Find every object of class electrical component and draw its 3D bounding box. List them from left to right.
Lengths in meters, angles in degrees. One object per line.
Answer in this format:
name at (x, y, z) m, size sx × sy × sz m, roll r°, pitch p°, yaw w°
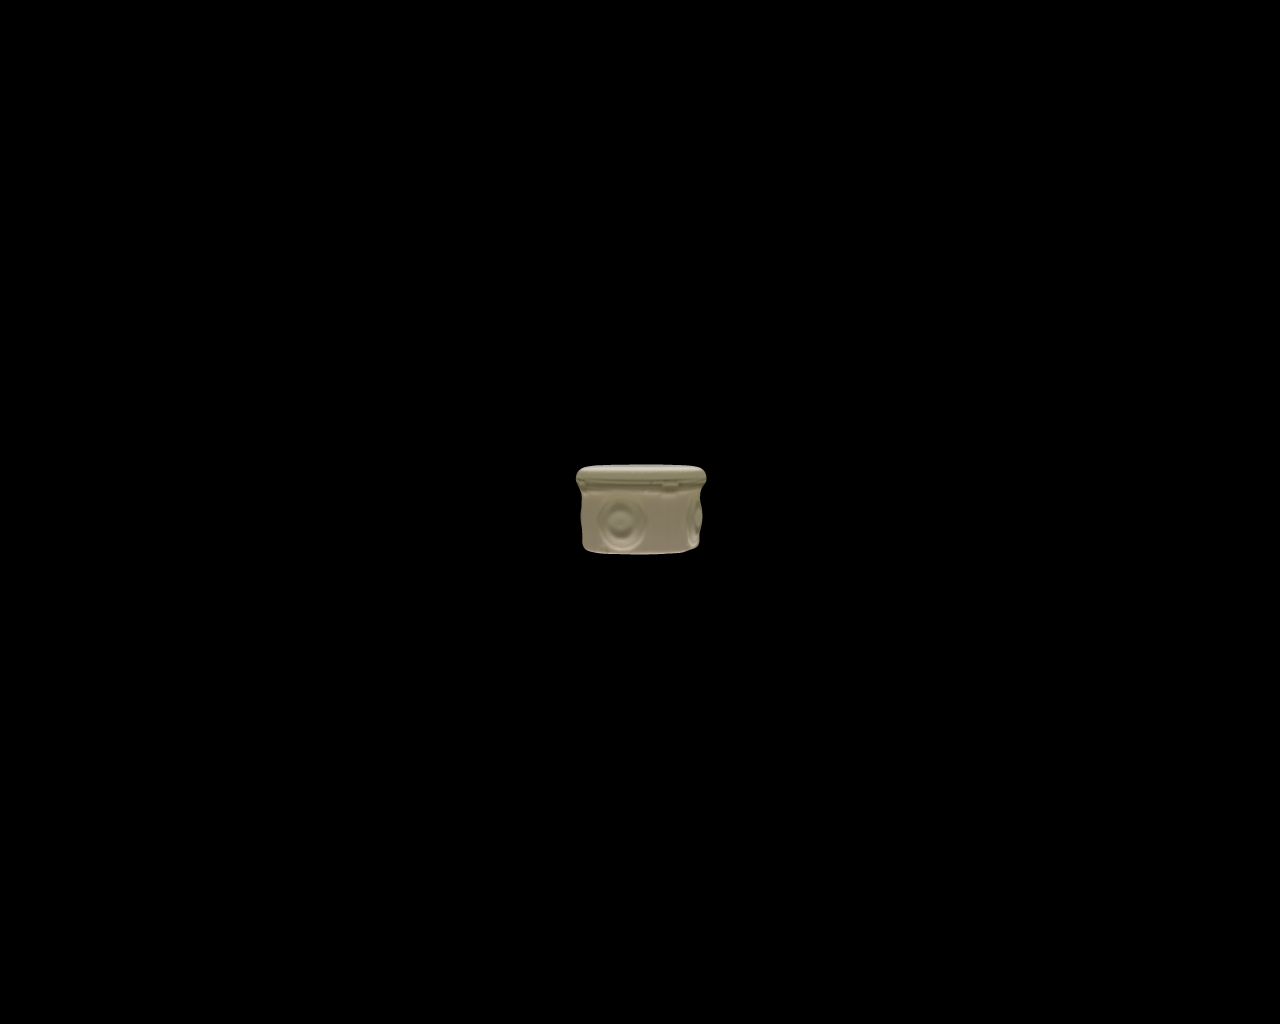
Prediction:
electrical component at (0.001, -0.003, 0.650) m, size 0.080 × 0.051 × 0.080 m, roll 0°, pitch 4°, yaw 0°
